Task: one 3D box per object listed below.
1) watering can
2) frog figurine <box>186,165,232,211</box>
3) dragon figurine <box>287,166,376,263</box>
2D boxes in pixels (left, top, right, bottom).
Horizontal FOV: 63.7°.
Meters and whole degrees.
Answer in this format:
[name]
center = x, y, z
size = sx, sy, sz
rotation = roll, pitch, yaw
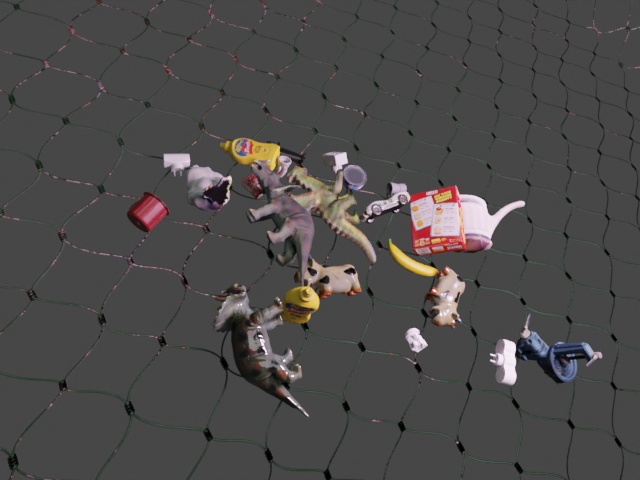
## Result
[watering can]
center = 0.550, -0.062, 1.786
size = 0.347, 0.102, 0.229
rotation = 1, 59, 3
[frog figurine]
center = -0.355, -0.159, 1.572
size = 0.160, 0.120, 0.139
rotation = 20, 59, 36
[dragon figurine]
center = 0.005, -0.083, 1.655
size = 0.243, 0.120, 0.417
rotation = -17, 65, -8
